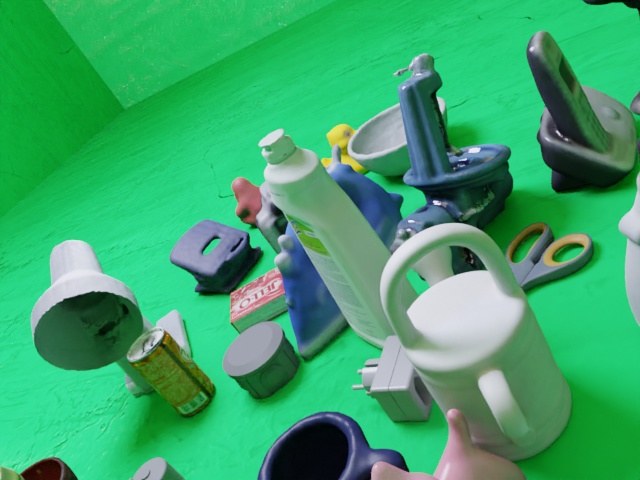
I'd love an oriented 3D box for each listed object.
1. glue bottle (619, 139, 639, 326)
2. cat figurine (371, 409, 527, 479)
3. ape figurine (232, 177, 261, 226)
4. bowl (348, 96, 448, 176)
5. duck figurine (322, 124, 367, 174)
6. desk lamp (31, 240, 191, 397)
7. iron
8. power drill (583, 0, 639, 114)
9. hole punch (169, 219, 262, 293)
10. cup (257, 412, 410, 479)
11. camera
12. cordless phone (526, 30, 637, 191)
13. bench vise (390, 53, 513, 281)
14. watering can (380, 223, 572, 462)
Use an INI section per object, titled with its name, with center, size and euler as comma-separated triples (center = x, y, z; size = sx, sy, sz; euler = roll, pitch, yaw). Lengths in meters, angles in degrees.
[glue bottle]
center = 0.256, -0.004, 0.422
size = 0.078, 0.173, 0.037
euler = -32, 28, 1
[cat figurine]
center = 0.077, 0.175, 0.379
size = 0.067, 0.118, 0.128
euler = -2, 40, 44
[ape figurine]
center = -0.122, -0.073, 1.015
size = 0.078, 0.092, 0.076
euler = -37, 28, -8
[bowl]
center = 0.131, -0.151, 0.896
size = 0.167, 0.075, 0.167
euler = -25, 29, 15
[duck figurine]
center = 0.043, -0.155, 0.984
size = 0.104, 0.086, 0.077
euler = -22, 30, 20
[desk lamp]
center = -0.274, 0.106, 0.751
size = 0.118, 0.214, 0.202
euler = -35, 28, -5
[iron]
center = 0.006, 0.003, 0.705
size = 0.118, 0.142, 0.259
euler = -8, 36, 39
[power drill]
center = 0.385, -0.258, 0.661
size = 0.075, 0.209, 0.230
euler = 8, 48, 51
[hole punch]
center = -0.164, 0.021, 0.907
size = 0.100, 0.091, 0.109
euler = -5, 38, 41
[cup]
center = 0.024, 0.191, 0.432
size = 0.117, 0.095, 0.092
euler = -17, 31, 27
[camera]
center = -0.043, -0.066, 0.912
size = 0.143, 0.101, 0.136
euler = -34, 28, -3
[cordless phone]
center = 0.283, -0.162, 0.637
size = 0.093, 0.185, 0.148
euler = -12, 34, 34
[bench vise]
center = 0.134, -0.074, 0.612
size = 0.121, 0.220, 0.207
euler = -14, 33, 31
[watering can]
center = 0.109, 0.067, 0.438
size = 0.101, 0.194, 0.172
euler = -38, 28, -10
